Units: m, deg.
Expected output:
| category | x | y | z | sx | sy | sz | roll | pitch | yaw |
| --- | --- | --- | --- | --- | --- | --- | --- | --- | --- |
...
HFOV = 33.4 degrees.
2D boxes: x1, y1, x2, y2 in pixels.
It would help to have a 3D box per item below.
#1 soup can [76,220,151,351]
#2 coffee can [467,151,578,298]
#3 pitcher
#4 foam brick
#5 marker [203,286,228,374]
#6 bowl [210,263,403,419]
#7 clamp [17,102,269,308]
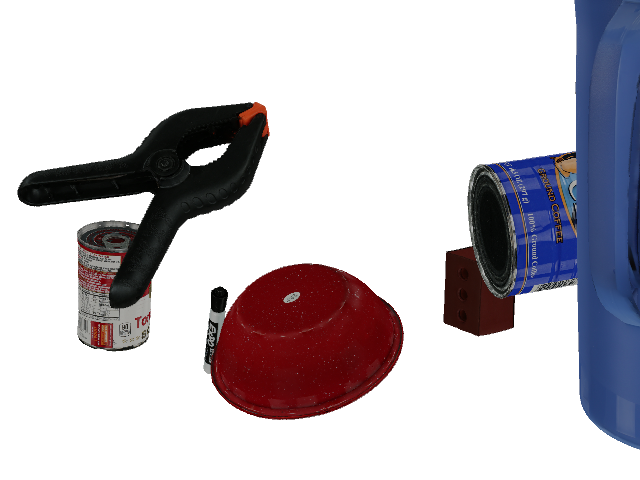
| category | x | y | z | sx | sy | sz | roll | pitch | yaw |
| --- | --- | --- | --- | --- | --- | --- | --- | --- | --- |
| soup can | -0.188 | 0.041 | 0.972 | 0.068 | 0.102 | 0.068 | 5 | 21 | -2 |
| coffee can | 0.194 | -0.017 | 0.809 | 0.140 | 0.103 | 0.103 | -9 | 1 | -8 |
| pitcher | 0.184 | -0.015 | 0.532 | 0.149 | 0.243 | 0.145 | -4 | 19 | -5 |
| foam brick | 0.159 | 0.049 | 1.061 | 0.051 | 0.078 | 0.053 | -12 | 20 | -36 |
| marker | -0.117 | 0.101 | 1.197 | 0.020 | 0.121 | 0.020 | 6 | 36 | -5 |
| bowl | -0.017 | 0.067 | 0.856 | 0.162 | 0.055 | 0.162 | -10 | 34 | 7 |
| clamp | -0.111 | -0.043 | 0.708 | 0.120 | 0.171 | 0.039 | 39 | -27 | 16 |
